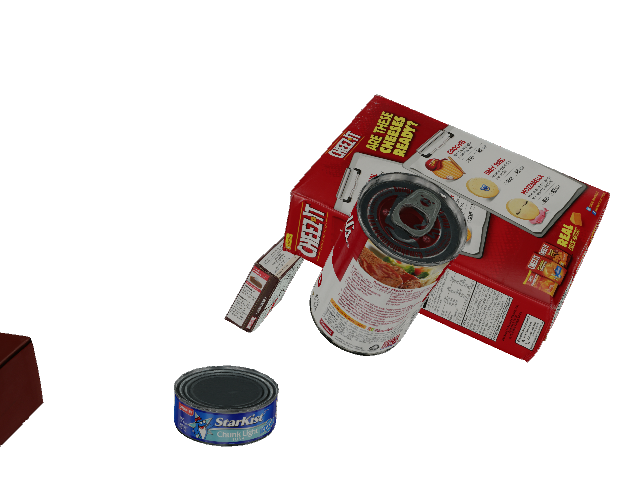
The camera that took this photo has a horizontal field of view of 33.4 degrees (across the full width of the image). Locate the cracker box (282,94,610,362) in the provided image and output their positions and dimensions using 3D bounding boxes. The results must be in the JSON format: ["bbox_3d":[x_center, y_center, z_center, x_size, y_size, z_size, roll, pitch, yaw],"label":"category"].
[{"bbox_3d":[0.101,-0.014,0.845,0.214,0.072,0.164,24,42,14],"label":"cracker box"}]

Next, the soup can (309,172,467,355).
[{"bbox_3d":[0.039,0.017,0.651,0.068,0.068,0.102,0,-37,-21],"label":"soup can"}]

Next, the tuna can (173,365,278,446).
[{"bbox_3d":[-0.078,0.135,0.876,0.086,0.034,0.086,3,17,-1],"label":"tuna can"}]

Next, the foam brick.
[{"bbox_3d":[-0.223,0.099,0.681,0.053,0.051,0.078,6,29,22],"label":"foam brick"}]

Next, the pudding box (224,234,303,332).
[{"bbox_3d":[-0.060,0.048,1.264,0.039,0.090,0.113,32,28,5],"label":"pudding box"}]
